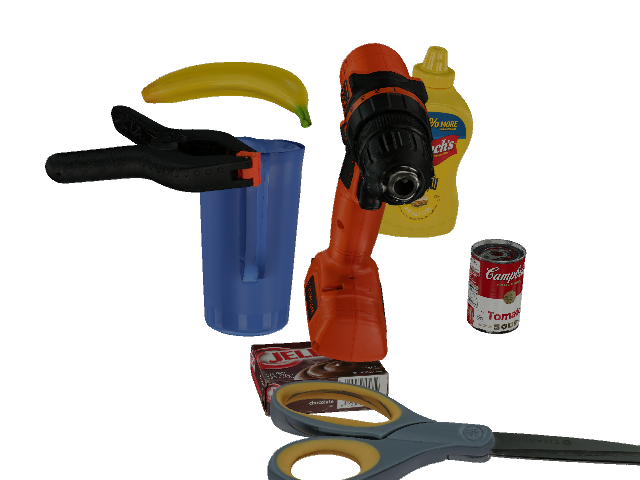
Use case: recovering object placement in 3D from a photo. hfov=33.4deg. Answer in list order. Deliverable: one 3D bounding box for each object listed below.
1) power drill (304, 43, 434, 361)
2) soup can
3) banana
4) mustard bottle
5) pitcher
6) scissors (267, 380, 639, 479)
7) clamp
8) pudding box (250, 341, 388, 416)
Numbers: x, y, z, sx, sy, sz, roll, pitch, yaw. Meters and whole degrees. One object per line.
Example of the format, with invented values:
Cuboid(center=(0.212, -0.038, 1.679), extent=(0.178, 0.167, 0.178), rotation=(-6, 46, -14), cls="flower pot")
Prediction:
Cuboid(center=(0.032, -0.016, 0.695), extent=(0.057, 0.188, 0.184), rotation=(8, 29, -6), cls="power drill")
Cuboid(center=(0.220, 0.058, 1.341), extent=(0.068, 0.102, 0.068), rotation=(0, 24, 0), cls="soup can")
Cuboid(center=(-0.094, -0.165, 1.147), extent=(0.198, 0.037, 0.069), rotation=(9, 44, 18), cls="banana")
Cuboid(center=(0.100, -0.098, 1.058), extent=(0.096, 0.192, 0.058), rotation=(2, 27, -10), cls="mustard bottle")
Cuboid(center=(-0.089, -0.005, 1.334), extent=(0.145, 0.243, 0.148), rotation=(12, 16, 36), cls="pitcher")
Cuboid(center=(0.062, 0.108, 0.520), extent=(0.202, 0.016, 0.096), rotation=(10, 30, 20), cls="scissors")
Cuboid(center=(-0.135, -0.067, 0.872), extent=(0.172, 0.039, 0.120), rotation=(13, 40, 26), cls="clamp")
Cuboid(center=(-0.003, 0.123, 0.971), extent=(0.113, 0.039, 0.090), rotation=(0, 16, -12), cls="pudding box")
